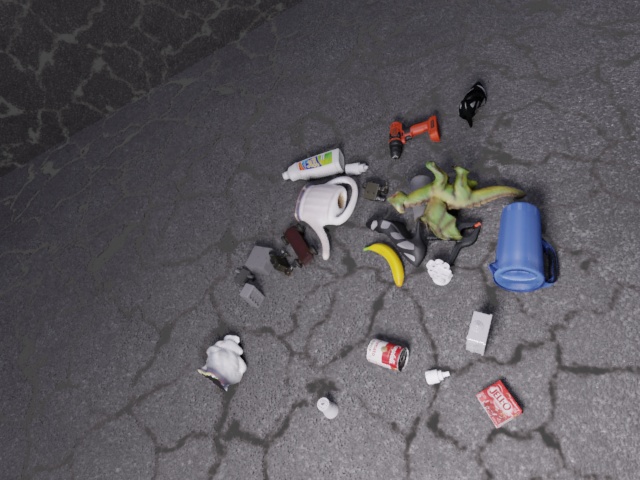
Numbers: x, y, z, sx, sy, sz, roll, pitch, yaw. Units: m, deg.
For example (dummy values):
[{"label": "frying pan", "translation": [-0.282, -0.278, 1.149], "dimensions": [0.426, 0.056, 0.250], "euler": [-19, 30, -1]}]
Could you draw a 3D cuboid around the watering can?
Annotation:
[{"label": "watering can", "translation": [0.006, -0.092, 1.824], "dimensions": [0.224, 0.102, 0.354], "euler": [6, 58, 32]}]

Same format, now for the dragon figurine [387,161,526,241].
[{"label": "dragon figurine", "translation": [0.415, -0.105, 1.599], "dimensions": [0.411, 0.120, 0.246], "euler": [15, 71, 11]}]

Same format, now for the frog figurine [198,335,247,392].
[{"label": "frog figurine", "translation": [-0.288, 0.372, 1.615], "dimensions": [0.138, 0.120, 0.163], "euler": [29, 58, 5]}]
